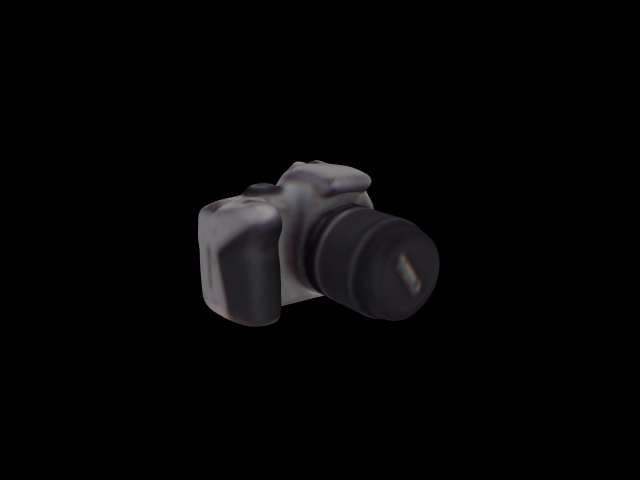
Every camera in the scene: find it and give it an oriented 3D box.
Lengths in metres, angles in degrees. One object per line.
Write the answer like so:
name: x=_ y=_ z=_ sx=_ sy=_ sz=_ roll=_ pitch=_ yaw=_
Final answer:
camera: x=0.004 y=0.001 z=0.400 sx=0.143 sy=0.101 sz=0.136 roll=-11 pitch=19 yaw=-34
